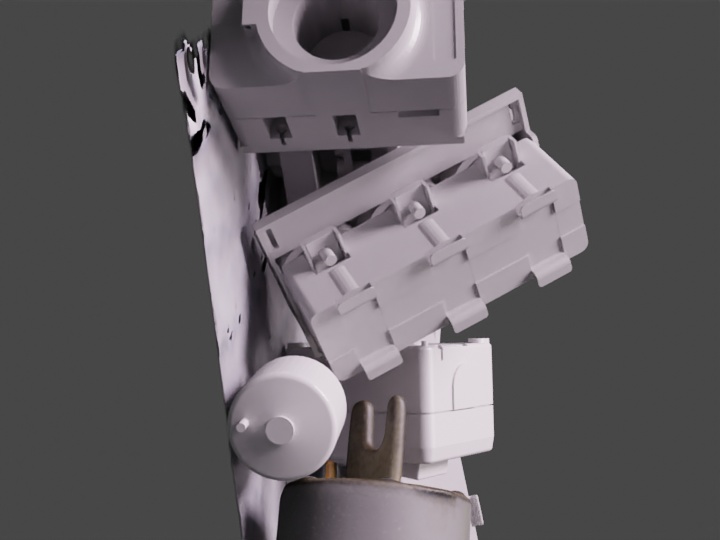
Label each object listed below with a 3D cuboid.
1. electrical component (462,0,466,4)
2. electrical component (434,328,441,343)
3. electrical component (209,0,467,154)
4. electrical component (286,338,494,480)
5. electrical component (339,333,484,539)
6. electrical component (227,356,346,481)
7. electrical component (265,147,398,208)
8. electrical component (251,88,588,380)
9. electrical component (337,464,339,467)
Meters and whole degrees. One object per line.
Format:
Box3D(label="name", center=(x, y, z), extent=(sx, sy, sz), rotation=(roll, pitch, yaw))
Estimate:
Box3D(label="electrical component", center=(0.021, -0.189, 0.633), extent=(0.108, 0.108, 0.060), rotation=(74, 22, -67))
Box3D(label="electrical component", center=(0.027, 0.037, 0.786), extent=(0.121, 0.063, 0.078), rotation=(-71, 163, -73))
Box3D(label="electrical component", center=(-0.006, -0.128, 0.415), extent=(0.061, 0.089, 0.150), rotation=(71, 18, -70))
Box3D(label="electrical component", center=(0.009, 0.064, 0.512), extent=(0.062, 0.096, 0.061), rotation=(3, 85, -55))
Box3D(label="electrical component", center=(0.022, 0.097, 0.589), extent=(0.078, 0.063, 0.121), rotation=(129, -49, -74))
Box3D(label="electrical component", center=(-0.025, 0.053, 0.414), extent=(0.078, 0.040, 0.040), rotation=(-51, 139, -82))
Box3D(label="electrical component", center=(-0.005, -0.081, 0.553), extent=(0.186, 0.060, 0.105), rotation=(-84, 170, -51))
Box3D(label="electrical component", center=(0.027, -0.010, 0.447), extent=(0.063, 0.121, 0.078), rotation=(55, -10, 47))
Box3D(label="electrical component", center=(0.009, 0.086, 0.670), extent=(0.080, 0.051, 0.080), rotation=(-2, 90, -84))
